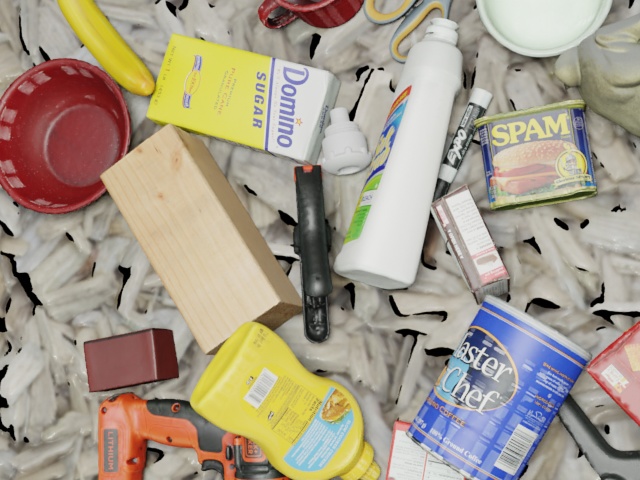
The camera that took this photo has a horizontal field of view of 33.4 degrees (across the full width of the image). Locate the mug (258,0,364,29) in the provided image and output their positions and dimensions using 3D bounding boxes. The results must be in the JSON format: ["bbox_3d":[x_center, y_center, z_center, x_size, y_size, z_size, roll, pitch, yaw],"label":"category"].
[{"bbox_3d":[-0.010,-0.247,1.038,0.117,0.081,0.093,-42,75,8],"label":"mug"}]

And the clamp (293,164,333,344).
[{"bbox_3d":[-0.007,0.001,0.992,0.039,0.120,0.171,-3,72,-9],"label":"clamp"}]

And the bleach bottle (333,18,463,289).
[{"bbox_3d":[0.082,-0.083,0.994,0.068,0.103,0.251,17,81,-10],"label":"bleach bottle"}]

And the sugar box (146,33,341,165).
[{"bbox_3d":[-0.077,-0.140,1.064,0.176,0.048,0.093,16,88,19],"label":"sugar box"}]

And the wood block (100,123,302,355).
[{"bbox_3d":[-0.113,0.002,1.035,0.090,0.090,0.206,-35,76,10],"label":"wood block"}]

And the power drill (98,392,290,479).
[{"bbox_3d":[-0.119,0.217,1.033,0.188,0.057,0.184,-3,84,14],"label":"power drill"}]

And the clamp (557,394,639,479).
[{"bbox_3d":[0.246,0.228,0.933,0.210,0.036,0.164,26,91,20],"label":"clamp"}]

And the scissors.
[{"bbox_3d":[0.119,-0.266,1.036,0.096,0.016,0.202,35,94,15],"label":"scissors"}]

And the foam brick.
[{"bbox_3d":[-0.187,0.120,1.064,0.078,0.053,0.051,-12,81,16],"label":"foam brick"}]

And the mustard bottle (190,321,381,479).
[{"bbox_3d":[-0.018,0.164,0.970,0.191,0.058,0.096,39,75,-19],"label":"mustard bottle"}]

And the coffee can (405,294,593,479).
[{"bbox_3d":[0.152,0.132,0.911,0.103,0.102,0.140,31,90,17],"label":"coffee can"}]

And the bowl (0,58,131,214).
[{"bbox_3d":[-0.259,-0.103,1.108,0.162,0.055,0.162,-2,83,16],"label":"bowl"}]

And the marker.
[{"bbox_3d":[0.130,-0.086,1.011,0.020,0.020,0.121,25,91,17],"label":"marker"}]

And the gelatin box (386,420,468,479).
[{"bbox_3d":[0.099,0.216,0.981,0.073,0.030,0.089,8,85,16],"label":"gelatin box"}]

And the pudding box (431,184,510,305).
[{"bbox_3d":[0.136,0.007,0.951,0.039,0.113,0.090,-26,78,7],"label":"pudding box"}]

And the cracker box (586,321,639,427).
[{"bbox_3d":[0.295,0.138,0.836,0.072,0.213,0.164,-45,74,8],"label":"cracker box"}]

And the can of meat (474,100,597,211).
[{"bbox_3d":[0.197,-0.075,0.972,0.102,0.057,0.084,-9,84,15],"label":"can of meat"}]

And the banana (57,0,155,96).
[{"bbox_3d":[-0.227,-0.210,1.103,0.037,0.069,0.198,-38,74,-3],"label":"banana"}]
